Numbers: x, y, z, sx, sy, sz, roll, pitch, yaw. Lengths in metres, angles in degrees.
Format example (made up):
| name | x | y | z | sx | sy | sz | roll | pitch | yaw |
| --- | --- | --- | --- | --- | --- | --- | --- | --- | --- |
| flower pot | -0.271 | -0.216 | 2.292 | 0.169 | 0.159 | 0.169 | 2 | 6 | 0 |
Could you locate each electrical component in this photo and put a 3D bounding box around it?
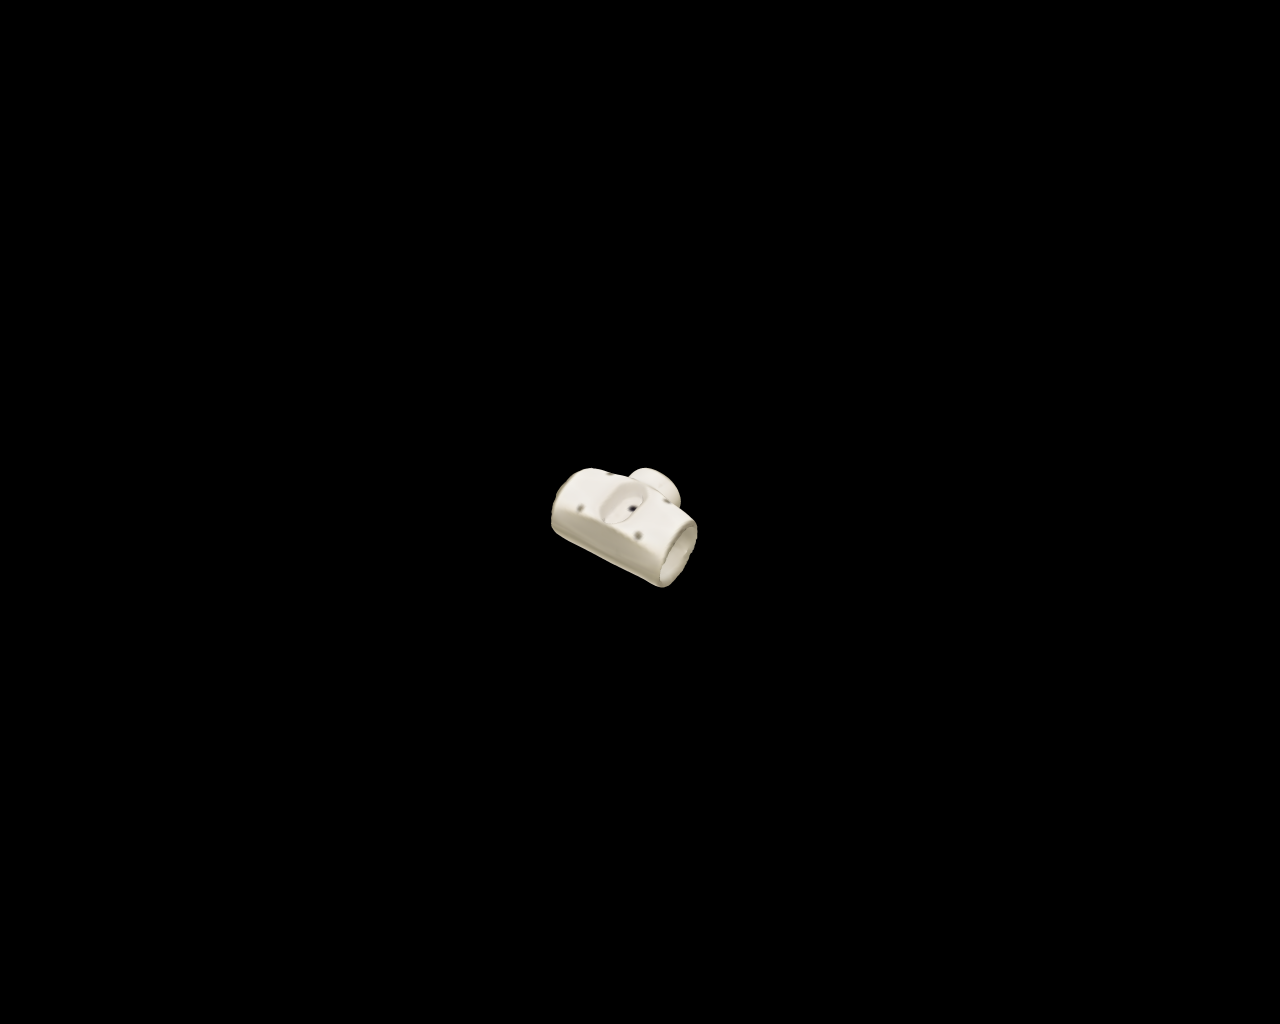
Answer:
| name | x | y | z | sx | sy | sz | roll | pitch | yaw |
| --- | --- | --- | --- | --- | --- | --- | --- | --- | --- |
| electrical component | 0.001 | -0.003 | 0.650 | 0.077 | 0.043 | 0.079 | 27 | 53 | 22 |
